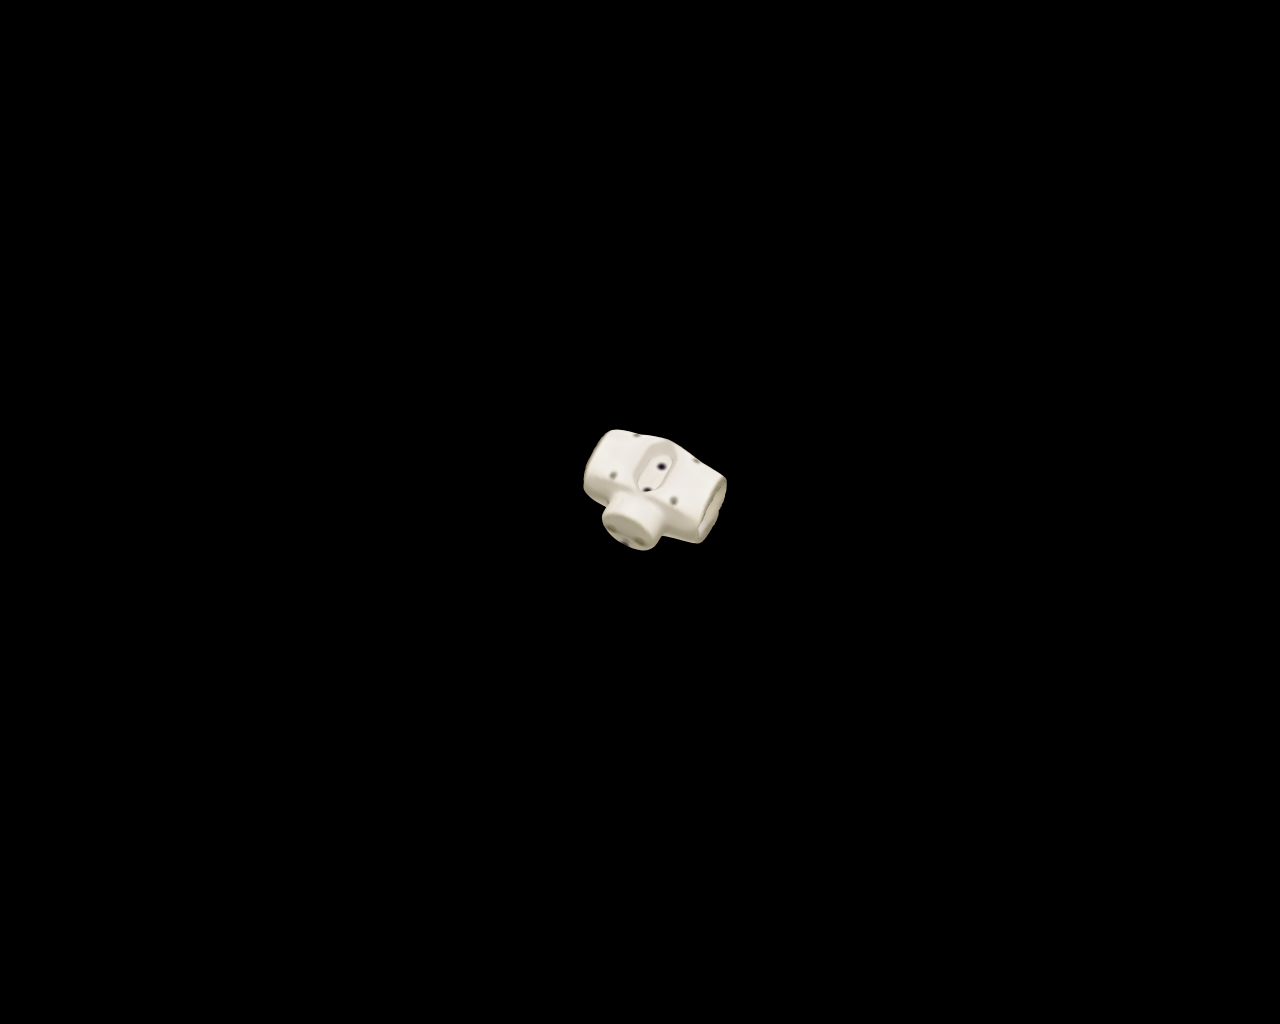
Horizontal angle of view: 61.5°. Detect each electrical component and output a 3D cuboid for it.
[{"bbox_3d":[0.001,-0.003,0.650,0.077,0.079,0.043,25,-27,14],"label":"electrical component"}]
